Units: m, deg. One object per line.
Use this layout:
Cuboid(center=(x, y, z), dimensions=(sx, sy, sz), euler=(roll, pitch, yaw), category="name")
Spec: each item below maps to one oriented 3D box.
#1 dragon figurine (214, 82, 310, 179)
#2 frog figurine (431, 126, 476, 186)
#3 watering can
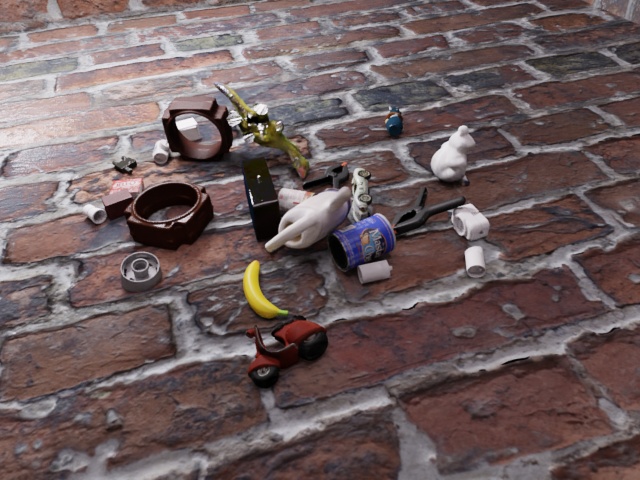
Cuboid(center=(-0.167, -0.346, 1.638), dimensions=(0.121, 0.416, 0.240), euler=(-43, -27, 9), category="dragon figurine")
Cuboid(center=(0.392, -0.252, 1.513), dimensions=(0.122, 0.155, 0.141), euler=(1, 40, 7), category="frog figurine")
Cuboid(center=(0.004, -0.063, 1.258), dimensions=(0.342, 0.104, 0.228), euler=(-32, 2, 42), category="watering can")
